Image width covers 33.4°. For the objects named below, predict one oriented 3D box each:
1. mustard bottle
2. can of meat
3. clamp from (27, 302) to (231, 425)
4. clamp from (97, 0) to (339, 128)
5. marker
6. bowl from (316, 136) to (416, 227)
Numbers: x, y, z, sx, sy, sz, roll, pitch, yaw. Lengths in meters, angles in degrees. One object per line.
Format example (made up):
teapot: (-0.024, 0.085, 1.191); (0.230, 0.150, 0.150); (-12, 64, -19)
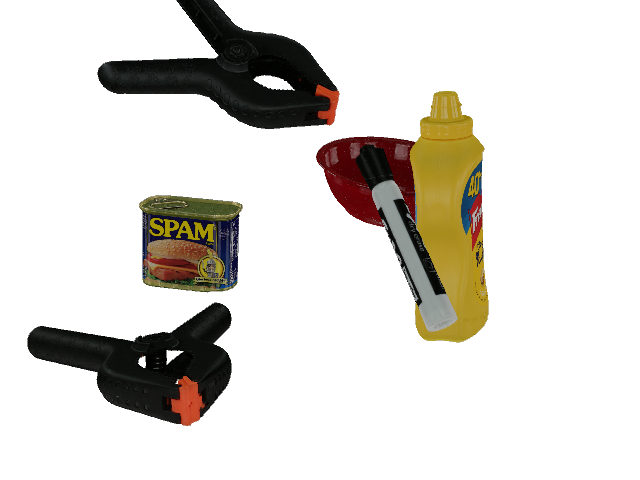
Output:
mustard bottle: (0.102, -0.023, 0.850); (0.058, 0.192, 0.096); (2, 18, 19)
can of meat: (-0.133, 0.004, 1.088); (0.102, 0.084, 0.057); (6, 17, 11)
clamp: (-0.113, 0.086, 0.791); (0.164, 0.036, 0.210); (-10, 14, -26)
clamp: (-0.064, -0.137, 0.785); (0.171, 0.120, 0.039); (17, -25, 1)
marker: (0.049, -0.004, 0.629); (0.020, 0.121, 0.020); (-19, -21, -8)
bowl: (0.073, -0.055, 1.100); (0.162, 0.055, 0.162); (5, 24, -2)
